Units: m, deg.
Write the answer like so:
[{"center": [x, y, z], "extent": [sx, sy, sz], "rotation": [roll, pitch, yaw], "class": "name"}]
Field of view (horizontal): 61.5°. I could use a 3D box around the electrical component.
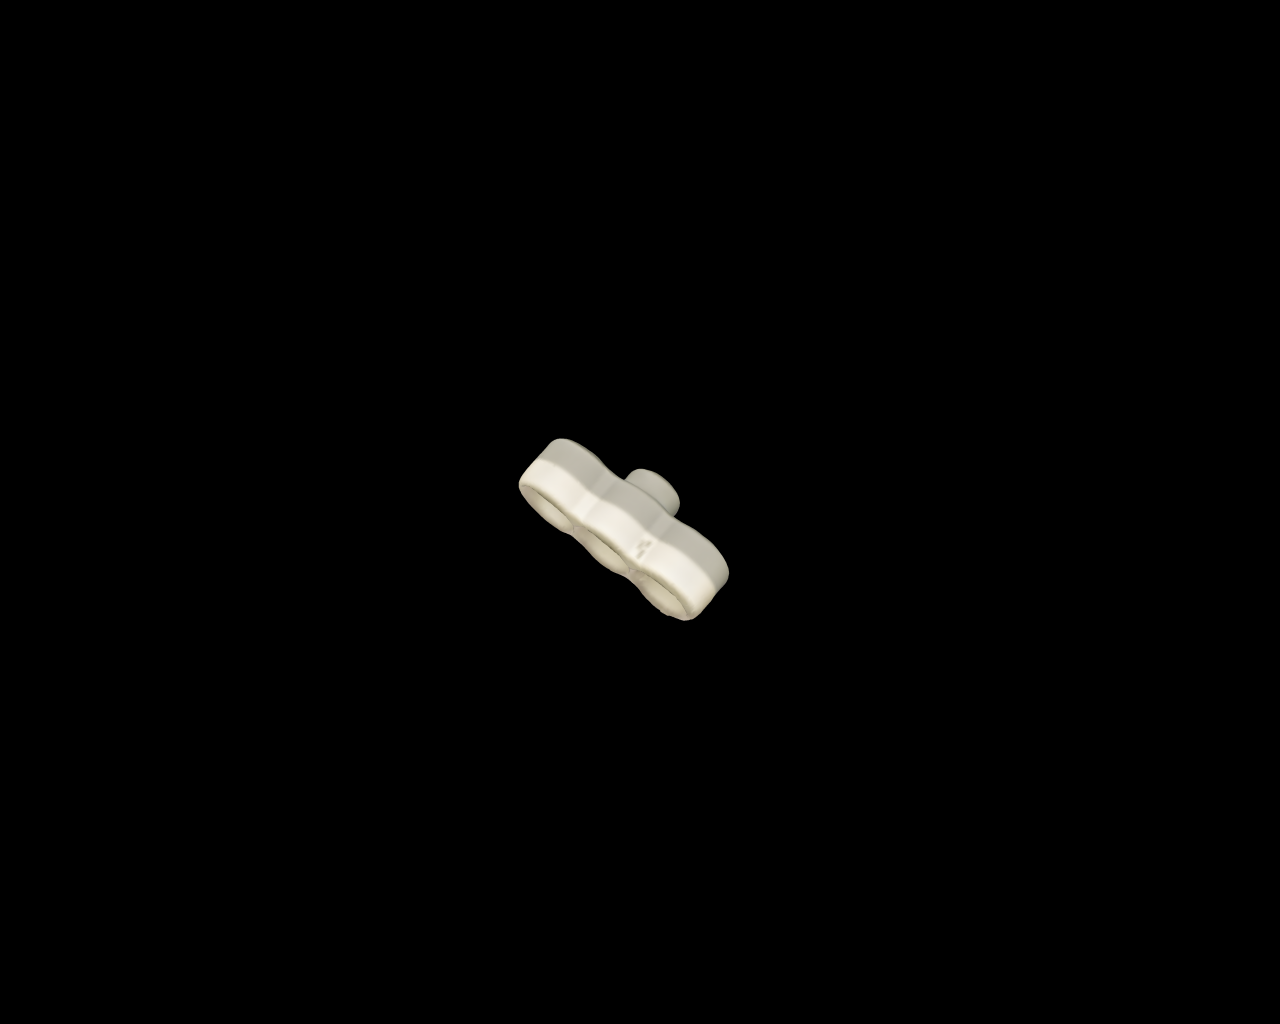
[{"center": [0.001, -0.003, 0.650], "extent": [0.138, 0.074, 0.052], "rotation": [37, -19, 15], "class": "electrical component"}]
